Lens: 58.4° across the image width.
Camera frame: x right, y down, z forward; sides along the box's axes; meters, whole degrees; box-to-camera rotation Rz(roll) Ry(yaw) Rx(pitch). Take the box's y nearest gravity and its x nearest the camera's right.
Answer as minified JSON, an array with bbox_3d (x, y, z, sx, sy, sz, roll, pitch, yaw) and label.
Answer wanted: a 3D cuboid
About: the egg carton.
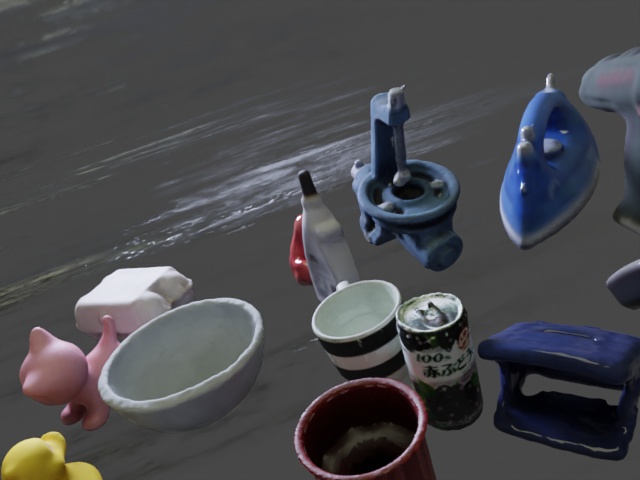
[{"bbox_3d":[-0.242,0.087,0.746,0.150,0.069,0.107,-4,28,25],"label":"egg carton"}]

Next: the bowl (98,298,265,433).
[{"bbox_3d":[-0.125,0.134,0.570,0.167,0.075,0.167,-14,25,7],"label":"bowl"}]

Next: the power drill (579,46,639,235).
[{"bbox_3d":[0.359,-0.106,0.595,0.075,0.209,0.229,-19,25,-4],"label":"power drill"}]

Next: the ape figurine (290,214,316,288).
[{"bbox_3d":[-0.009,0.011,0.727,0.078,0.092,0.075,-32,29,-29],"label":"ape figurine"}]

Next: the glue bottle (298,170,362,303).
[{"bbox_3d":[0.006,0.002,0.638,0.037,0.173,0.077,-28,27,-22],"label":"glue bottle"}]

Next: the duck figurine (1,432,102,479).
[{"bbox_3d":[-0.230,0.208,0.472,0.077,0.086,0.104,-14,25,7],"label":"duck figurine"}]

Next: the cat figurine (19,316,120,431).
[{"bbox_3d":[-0.254,0.133,0.601,0.067,0.118,0.128,1,31,34],"label":"cat figurine"}]

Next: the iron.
[{"bbox_3d":[0.283,-0.112,0.734,0.118,0.142,0.259,0,30,32],"label":"iron"}]

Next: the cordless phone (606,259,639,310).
[{"bbox_3d":[0.321,-0.026,0.482,0.147,0.185,0.094,-21,25,-8],"label":"cordless phone"}]

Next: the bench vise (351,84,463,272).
[{"bbox_3d":[0.078,-0.081,0.707,0.122,0.220,0.206,-33,29,-30],"label":"bench vise"}]

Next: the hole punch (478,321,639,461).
[{"bbox_3d":[0.184,0.093,0.436,0.108,0.091,0.101,4,32,37],"label":"hole punch"}]
